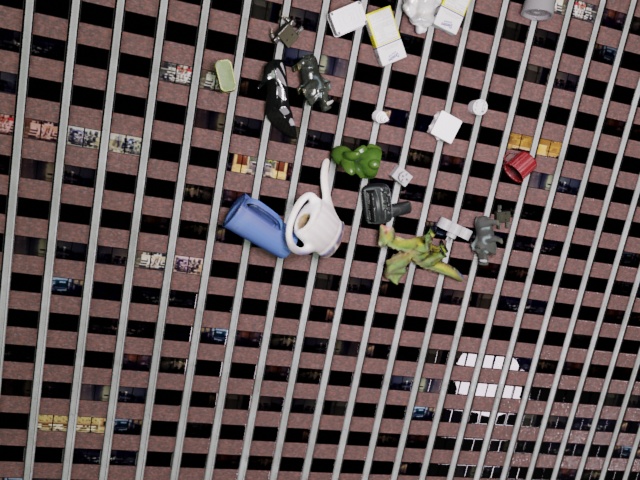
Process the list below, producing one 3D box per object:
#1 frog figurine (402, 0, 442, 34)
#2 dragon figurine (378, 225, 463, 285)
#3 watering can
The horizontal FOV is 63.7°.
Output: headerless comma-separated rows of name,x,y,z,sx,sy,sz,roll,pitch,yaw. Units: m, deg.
frog figurine,0.343,-0.778,1.713,0.138,0.125,0.156,-30,143,-12
dragon figurine,0.349,0.079,1.895,0.241,0.125,0.404,-30,120,15
watering can,0.005,-0.089,1.759,0.221,0.104,0.353,44,63,-35
